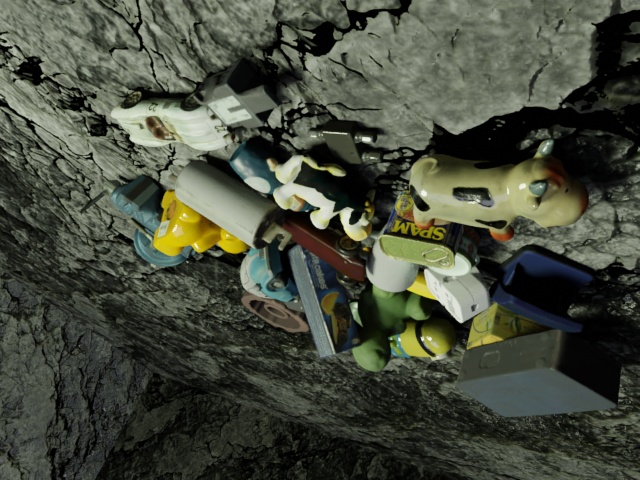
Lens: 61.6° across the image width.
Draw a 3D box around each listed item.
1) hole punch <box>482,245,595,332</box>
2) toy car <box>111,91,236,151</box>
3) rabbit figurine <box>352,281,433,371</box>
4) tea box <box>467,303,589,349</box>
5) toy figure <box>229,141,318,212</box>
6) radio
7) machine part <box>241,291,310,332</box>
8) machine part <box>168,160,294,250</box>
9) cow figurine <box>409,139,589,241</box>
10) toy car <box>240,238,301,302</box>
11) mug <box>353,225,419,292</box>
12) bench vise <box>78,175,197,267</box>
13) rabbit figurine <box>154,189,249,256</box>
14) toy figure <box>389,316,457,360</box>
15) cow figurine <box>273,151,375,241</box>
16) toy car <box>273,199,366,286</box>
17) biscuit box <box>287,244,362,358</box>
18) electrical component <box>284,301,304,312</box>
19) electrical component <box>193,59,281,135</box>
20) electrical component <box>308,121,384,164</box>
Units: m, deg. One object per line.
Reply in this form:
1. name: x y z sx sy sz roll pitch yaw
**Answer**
1. hole punch: 0.306 0.081 0.760 0.142 0.092 0.115 20 157 2
2. toy car: -0.209 -0.168 0.765 0.202 0.056 0.073 10 150 28
3. rabbit figurine: 0.097 0.151 0.967 0.121 0.170 0.159 36 151 -22
4. tea box: 0.353 0.180 0.920 0.170 0.068 0.098 25 151 0
5. toy figure: -0.061 -0.085 0.795 0.154 0.058 0.064 35 -179 -24
6. radio: 0.333 0.215 0.850 0.131 0.073 0.229 32 148 -13
7. machine part: -0.096 0.155 1.267 0.179 0.056 0.179 21 154 11
8. machine part: -0.142 -0.058 0.843 0.243 0.079 0.079 30 157 22
9. cow figurine: 0.196 -0.057 0.605 0.195 0.085 0.127 11 157 26
10. toy car: -0.096 0.061 1.013 0.103 0.109 0.161 -14 150 14
11. mug: 0.107 0.012 0.819 0.110 0.081 0.107 28 144 14
12. bench vise: -0.347 -0.017 1.088 0.224 0.129 0.240 26 147 -6
13. rabbit figurine: -0.190 -0.030 0.974 0.173 0.122 0.162 26 148 -36
14. toy figure: 0.187 0.194 1.074 0.180 0.082 0.089 -3 145 47
15. cow figurine: 0.025 -0.062 0.745 0.167 0.068 0.098 28 142 -28
16. toy car: -0.002 -0.003 0.855 0.202 0.053 0.089 31 144 29
17. biscuit box: 0.006 0.098 0.932 0.059 0.202 0.063 -13 169 -28
18. electrical component: -0.020 0.113 1.123 0.134 0.058 0.114 9 152 29
19. electrical component: -0.092 -0.177 0.658 0.119 0.048 0.074 -6 141 46
20. electrical component: 0.032 -0.122 0.684 0.094 0.021 0.063 10 151 26
